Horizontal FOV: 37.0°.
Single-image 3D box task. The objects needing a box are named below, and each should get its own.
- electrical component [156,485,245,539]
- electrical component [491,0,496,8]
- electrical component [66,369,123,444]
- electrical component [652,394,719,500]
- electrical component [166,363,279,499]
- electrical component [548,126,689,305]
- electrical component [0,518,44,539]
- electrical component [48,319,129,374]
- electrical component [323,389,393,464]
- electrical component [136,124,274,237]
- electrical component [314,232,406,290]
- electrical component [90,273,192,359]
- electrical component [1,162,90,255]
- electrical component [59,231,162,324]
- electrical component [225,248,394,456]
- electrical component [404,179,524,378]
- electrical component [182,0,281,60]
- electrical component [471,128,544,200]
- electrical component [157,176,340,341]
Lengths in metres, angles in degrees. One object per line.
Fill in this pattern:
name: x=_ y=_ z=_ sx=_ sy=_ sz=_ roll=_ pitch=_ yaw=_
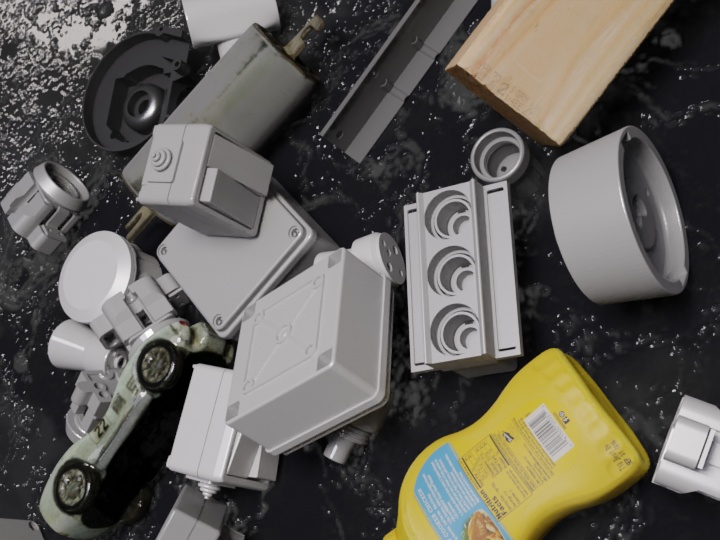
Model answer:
electrical component: x=-0.109 y=0.202 z=0.782 sx=0.076 sy=0.083 sz=0.047 roll=28 pitch=89 yaw=-3
electrical component: x=0.117 y=-0.183 z=0.789 sx=0.043 sy=0.043 sz=0.062 roll=-6 pitch=72 yaw=30
electrical component: x=-0.211 y=0.114 z=0.878 sx=0.048 sy=0.066 sz=0.055 roll=48 pitch=120 yaw=34
electrical component: x=0.206 y=0.108 z=0.620 sx=0.057 sy=0.078 sz=0.058 roll=20 pitch=84 yaw=16
electrical component: x=-0.095 y=0.125 z=0.801 sx=0.061 sy=0.062 sz=0.096 roll=7 pitch=77 yaw=33
electrical component: x=0.157 y=-0.030 z=0.676 sx=0.060 sy=0.108 sz=0.108 roll=-17 pitch=65 yaw=33
electrical component: x=-0.295 y=0.254 z=0.852 sx=0.056 sy=0.109 sz=0.108 roll=-45 pitch=56 yaw=14
electrical component: x=-0.226 y=0.071 z=0.914 sx=0.065 sy=0.044 sz=0.044 roll=14 pitch=82 yaw=29
electrical component: x=-0.005 y=0.106 z=0.764 sx=0.043 sy=0.043 sz=0.062 roll=24 pitch=88 yaw=35
electrical component: x=-0.113 y=-0.067 z=0.786 sx=0.061 sy=0.096 sz=0.061 roll=5 pitch=76 yaw=32
electrical component: x=0.000 y=0.000 z=0.796 sx=0.055 sy=0.045 sz=0.045 roll=-20 pitch=64 yaw=24
electrical component: x=-0.170 y=0.047 z=0.874 sx=0.078 sy=0.058 sz=0.057 roll=-34 pitch=62 yaw=-12
electrical component: x=-0.286 y=-0.061 z=0.985 sx=0.057 sy=0.058 sz=0.078 roll=-45 pitch=57 yaw=14
electrical component: x=-0.213 y=0.011 z=0.919 sx=0.080 sy=0.051 sz=0.080 roll=-11 pitch=68 yaw=28
electrical component: x=-0.034 y=0.057 z=0.745 sx=0.109 sy=0.056 sz=0.108 roll=-31 pitch=36 yaw=32
electrical component: x=0.075 y=0.009 z=0.737 sx=0.079 sy=0.063 sz=0.121 roll=-13 pitch=67 yaw=28
electrical component: x=-0.106 y=-0.202 z=0.924 sx=0.077 sy=0.043 sz=0.079 roll=-14 pitch=102 yaw=-5
electrical component: x=0.105 y=-0.073 z=0.756 sx=0.040 sy=0.046 sz=0.040 roll=-11 pitch=68 yaw=28
electrical component: x=-0.089 y=-0.014 z=0.849 sx=0.108 sy=0.056 sz=0.108 roll=-49 pitch=56 yaw=8
